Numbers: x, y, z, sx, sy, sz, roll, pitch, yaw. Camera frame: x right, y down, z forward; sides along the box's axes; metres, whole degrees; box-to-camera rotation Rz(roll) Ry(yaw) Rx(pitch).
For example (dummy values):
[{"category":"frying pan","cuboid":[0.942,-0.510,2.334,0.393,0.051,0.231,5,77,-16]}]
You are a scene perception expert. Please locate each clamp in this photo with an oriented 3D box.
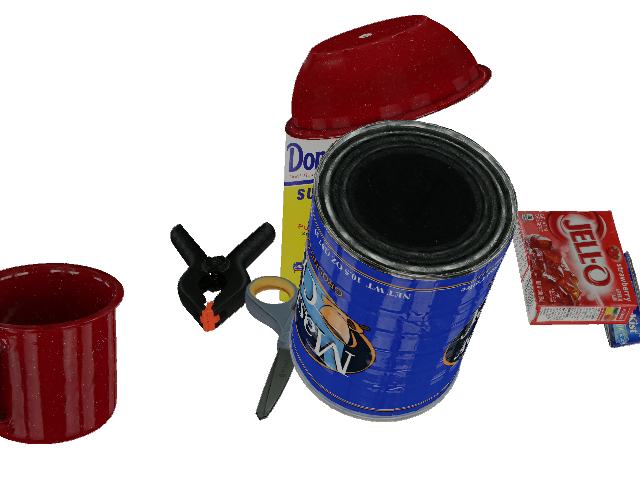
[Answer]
[{"category":"clamp","cuboid":[-0.104,0.032,1.177,0.120,0.039,0.171,-11,40,0]}]

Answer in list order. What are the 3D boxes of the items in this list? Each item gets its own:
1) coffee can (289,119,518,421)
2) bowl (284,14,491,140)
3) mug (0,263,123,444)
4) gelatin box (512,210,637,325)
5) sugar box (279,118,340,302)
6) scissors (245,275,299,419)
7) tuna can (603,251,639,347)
[{"category":"coffee can","cuboid":[0.040,0.020,0.577,0.102,0.103,0.140,0,-38,-8]},{"category":"bowl","cuboid":[0.043,-0.129,0.803,0.162,0.055,0.162,-16,19,5]},{"category":"mug","cuboid":[-0.170,0.072,0.632,0.093,0.081,0.117,12,24,22]},{"category":"gelatin box","cuboid":[0.184,0.018,0.782,0.073,0.089,0.030,0,-38,-3]},{"category":"sugar box","cuboid":[0.012,-0.023,0.990,0.093,0.176,0.048,10,17,30]},{"category":"scissors","cuboid":[-0.035,0.066,0.758,0.096,0.016,0.201,12,25,22]},{"category":"tuna can","cuboid":[0.275,0.055,0.984,0.034,0.086,0.086,-11,-2,12]}]
